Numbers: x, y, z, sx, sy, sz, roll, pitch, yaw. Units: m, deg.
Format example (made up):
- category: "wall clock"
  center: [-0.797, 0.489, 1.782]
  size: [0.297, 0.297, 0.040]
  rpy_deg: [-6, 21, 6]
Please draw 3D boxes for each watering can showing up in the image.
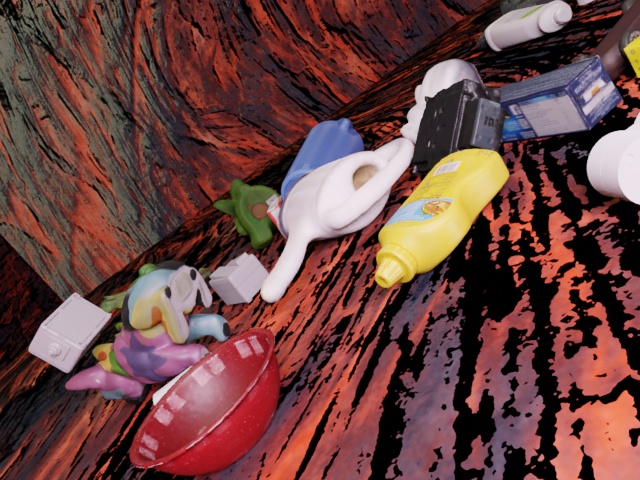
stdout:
- category: "watering can"
  center: [0.002, -0.038, 0.764]
  size: [0.353, 0.103, 0.223]
  rpy_deg: [-44, 15, -25]

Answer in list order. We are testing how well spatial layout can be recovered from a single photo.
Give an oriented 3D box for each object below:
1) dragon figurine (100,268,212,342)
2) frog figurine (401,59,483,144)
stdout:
- category: "dragon figurine"
  center: [-0.350, 0.128, 1.143]
  size: [0.244, 0.121, 0.412]
  rpy_deg: [-22, 13, -15]
- category: "frog figurine"
  center: [0.203, -0.240, 0.903]
  size: [0.160, 0.120, 0.140]
  rpy_deg: [-26, 33, -3]
